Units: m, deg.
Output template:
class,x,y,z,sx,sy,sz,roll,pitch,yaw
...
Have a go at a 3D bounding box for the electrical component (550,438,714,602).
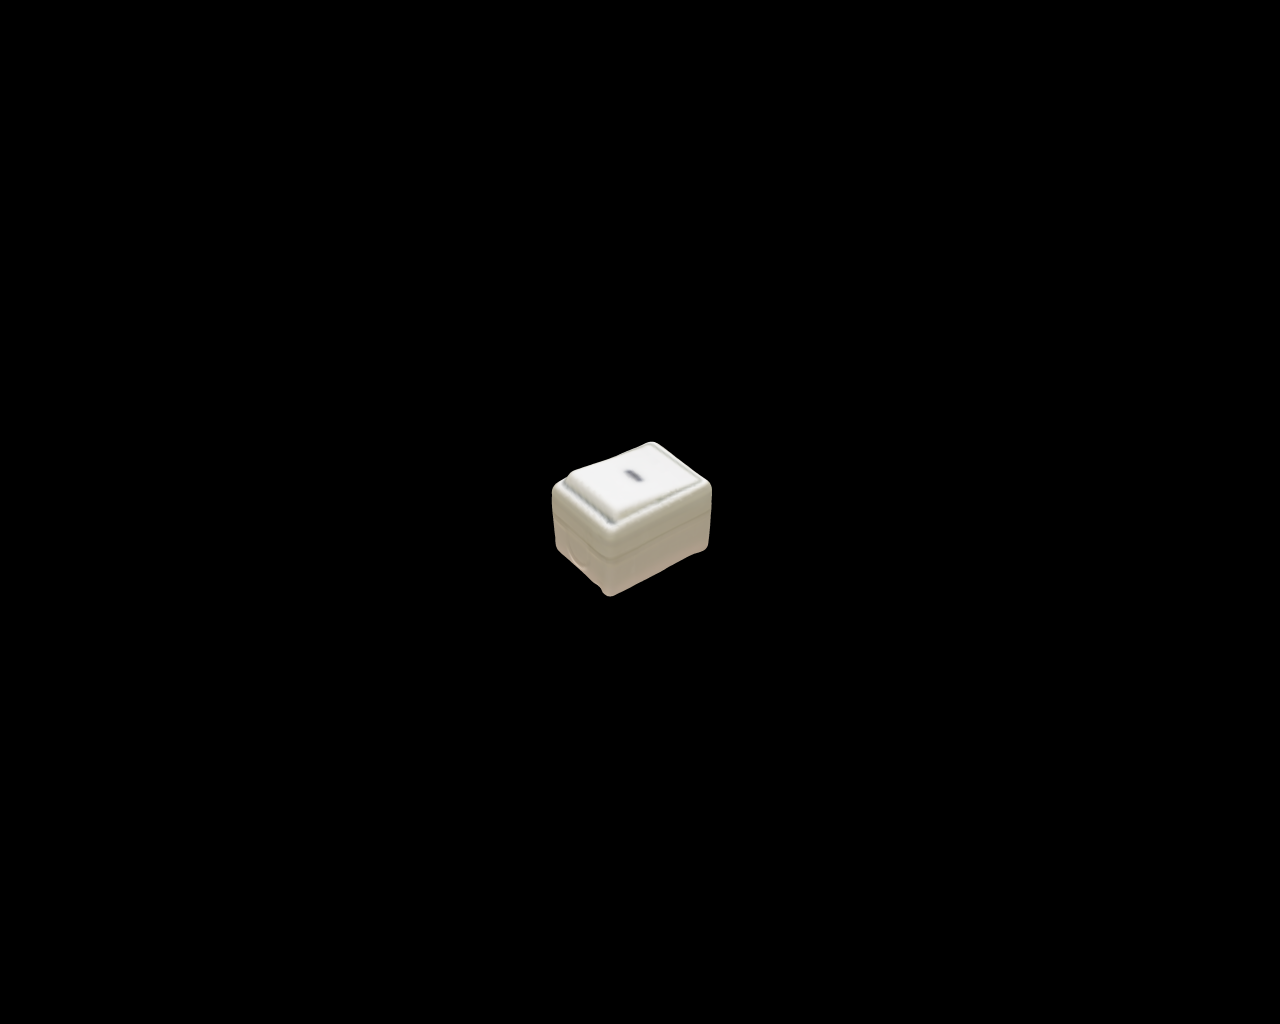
class,x,y,z,sx,sy,sz,roll,pitch,yaw
electrical component,0.001,-0.003,0.650,0.096,0.061,0.062,-26,46,-28
